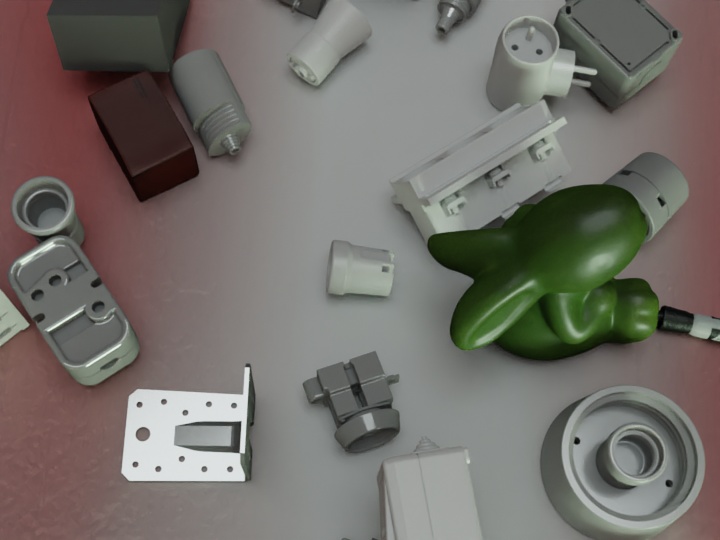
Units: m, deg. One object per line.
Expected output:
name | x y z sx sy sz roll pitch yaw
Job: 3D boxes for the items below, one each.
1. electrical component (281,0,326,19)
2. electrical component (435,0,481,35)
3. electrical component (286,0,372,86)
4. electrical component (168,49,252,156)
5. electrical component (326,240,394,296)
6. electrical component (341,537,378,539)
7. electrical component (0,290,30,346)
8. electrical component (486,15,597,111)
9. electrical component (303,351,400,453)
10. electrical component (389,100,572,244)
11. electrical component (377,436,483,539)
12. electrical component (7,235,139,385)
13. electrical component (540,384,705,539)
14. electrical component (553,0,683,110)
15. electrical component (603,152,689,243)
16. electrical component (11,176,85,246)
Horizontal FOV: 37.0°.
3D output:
electrical component | -0.050 -0.243 0.878 0.055 0.048 0.066 25 71 -2
electrical component | 0.080 -0.220 0.881 0.035 0.035 0.061 26 73 7
electrical component | -0.027 -0.180 0.859 0.044 0.044 0.065 38 77 11
electrical component | -0.113 -0.125 0.833 0.043 0.043 0.081 -24 73 -11
electrical component | 0.000 0.000 0.795 0.046 0.040 0.040 7 70 -6
electrical component | 0.018 0.202 0.714 0.074 0.052 0.138 20 69 5
electrical component | -0.313 -0.007 0.756 0.062 0.089 0.150 -40 76 -15
electrical component | 0.143 -0.156 0.838 0.079 0.077 0.044 10 70 1
electrical component | 0.000 0.095 0.757 0.066 0.048 0.055 -17 64 -9
electrical component | 0.093 -0.070 0.808 0.121 0.079 0.063 -32 103 -13
electrical component | 0.040 0.152 0.671 0.061 0.061 0.096 -8 70 -6
electrical component | -0.201 0.031 0.763 0.054 0.059 0.095 -33 75 -13
electrical component | 0.184 0.131 0.743 0.108 0.060 0.108 1 70 -2
electrical component | 0.196 -0.185 0.859 0.062 0.061 0.096 -38 76 -15
electrical component | 0.215 -0.056 0.818 0.047 0.055 0.055 -40 76 -19
electrical component | -0.224 -0.036 0.783 0.044 0.065 0.044 1 71 -2
